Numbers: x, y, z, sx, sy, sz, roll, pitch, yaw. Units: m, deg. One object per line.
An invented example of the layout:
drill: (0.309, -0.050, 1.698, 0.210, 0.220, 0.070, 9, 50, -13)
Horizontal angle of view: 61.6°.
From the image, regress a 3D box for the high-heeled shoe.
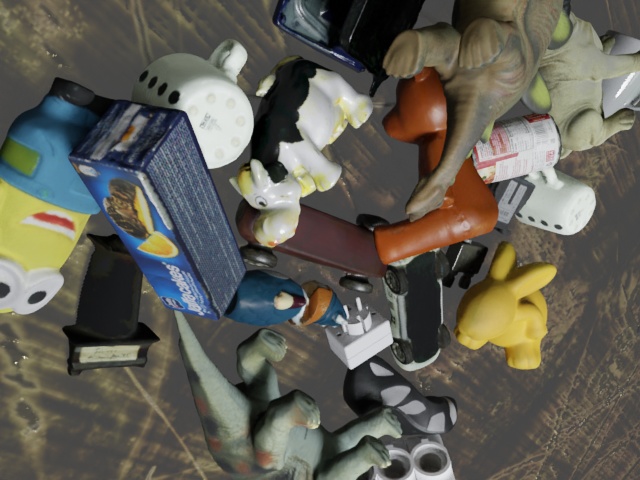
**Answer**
high-heeled shoe: (0.119, 0.207, 0.759, 0.248, 0.086, 0.145, -3, 84, -52)

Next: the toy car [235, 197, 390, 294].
toy car: (-0.001, -0.002, 0.562, 0.202, 0.053, 0.089, 18, 82, -40)

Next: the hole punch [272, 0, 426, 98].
hole punch: (0.032, -0.211, 0.469, 0.115, 0.092, 0.142, 3, 111, -63)

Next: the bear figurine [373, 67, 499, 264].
bear figurine: (0.105, -0.087, 0.556, 0.120, 0.132, 0.195, -16, 85, -64)

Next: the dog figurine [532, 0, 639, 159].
dog figurine: (0.262, -0.188, 0.627, 0.190, 0.121, 0.172, 8, 105, -21)

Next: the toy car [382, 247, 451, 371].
toy car: (0.122, 0.083, 0.687, 0.073, 0.056, 0.201, -20, 122, -18)

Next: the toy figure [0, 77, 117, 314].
toy figure: (-0.206, -0.029, 0.396, 0.082, 0.089, 0.180, 25, 89, -30)

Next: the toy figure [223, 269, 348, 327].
toy figure: (-0.030, 0.065, 0.569, 0.154, 0.064, 0.057, 11, 109, -39)

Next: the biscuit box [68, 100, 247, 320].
biscuit box: (-0.115, -0.011, 0.426, 0.202, 0.059, 0.063, 81, 27, -53)

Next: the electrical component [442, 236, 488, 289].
electrical component: (0.199, 0.023, 0.727, 0.063, 0.021, 0.094, 7, 108, -36)

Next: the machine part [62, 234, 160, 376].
machine part: (-0.185, 0.060, 0.483, 0.084, 0.039, 0.138, 2, 114, -25)

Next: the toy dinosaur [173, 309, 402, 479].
toy dinosaur: (-0.044, 0.231, 0.599, 0.404, 0.131, 0.192, 40, 105, -12)

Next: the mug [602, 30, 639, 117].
mug: (0.393, -0.200, 0.694, 0.081, 0.110, 0.107, -3, 128, -39)

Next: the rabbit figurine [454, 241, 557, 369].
rabbit figurine: (0.244, 0.091, 0.710, 0.173, 0.122, 0.162, 11, 110, -50)

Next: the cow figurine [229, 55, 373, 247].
cow figurine: (-0.029, -0.081, 0.464, 0.098, 0.068, 0.167, 37, 63, -22)

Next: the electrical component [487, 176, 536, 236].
electrical component: (0.234, -0.071, 0.687, 0.074, 0.048, 0.119, 18, 104, -39)

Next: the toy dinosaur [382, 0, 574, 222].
toy dinosaur: (0.161, -0.232, 0.454, 0.198, 0.105, 0.471, 25, 83, -58)
